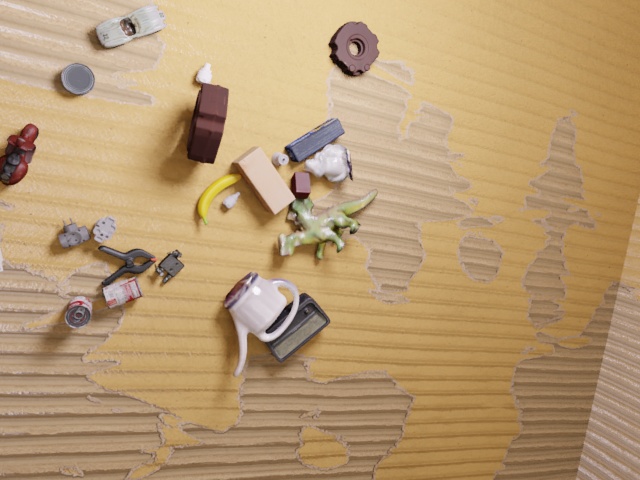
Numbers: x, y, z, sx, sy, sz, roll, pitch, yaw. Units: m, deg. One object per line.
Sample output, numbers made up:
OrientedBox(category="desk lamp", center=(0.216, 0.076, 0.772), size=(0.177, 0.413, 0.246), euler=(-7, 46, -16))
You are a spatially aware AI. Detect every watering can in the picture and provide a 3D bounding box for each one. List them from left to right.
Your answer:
OrientedBox(category="watering can", center=(-0.224, 0.254, 1.682), size=(0.223, 0.103, 0.351), euler=(43, 75, -7))

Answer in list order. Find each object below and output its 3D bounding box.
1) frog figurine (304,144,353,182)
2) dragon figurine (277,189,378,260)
OrientedBox(category="frog figurine", center=(0.028, -0.256, 1.753), size=(0.159, 0.126, 0.134), euler=(-6, 137, 7))
OrientedBox(category="dragon figurine", center=(0.005, -0.089, 1.770), size=(0.241, 0.121, 0.415), euler=(42, 72, -14))
